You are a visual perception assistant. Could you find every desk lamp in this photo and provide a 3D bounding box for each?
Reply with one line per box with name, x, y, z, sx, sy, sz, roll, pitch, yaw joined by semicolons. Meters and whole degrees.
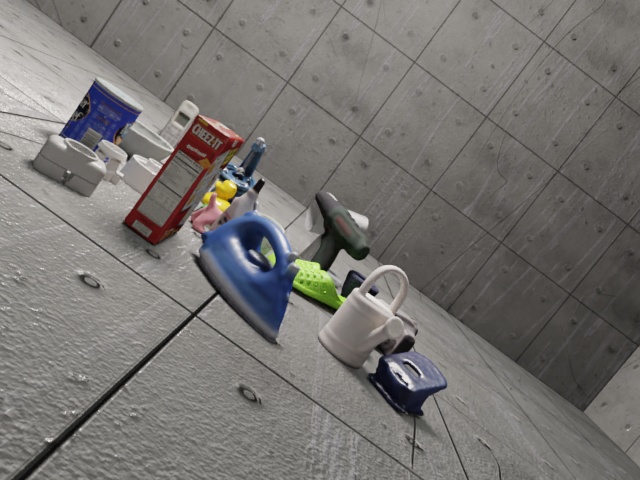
desk lamp;0.027;-0.010;1.639;0.204;0.213;0.117;34;7;-21

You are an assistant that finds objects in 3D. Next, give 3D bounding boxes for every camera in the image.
camera;0.148;0.195;1.333;0.137;0.100;0.143;35;7;-18

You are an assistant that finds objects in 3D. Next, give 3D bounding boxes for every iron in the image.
iron;-0.097;0.039;0.958;0.119;0.141;0.257;30;9;-44

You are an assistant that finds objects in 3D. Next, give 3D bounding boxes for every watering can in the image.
watering can;0.097;0.137;1.059;0.101;0.194;0.172;29;10;-48

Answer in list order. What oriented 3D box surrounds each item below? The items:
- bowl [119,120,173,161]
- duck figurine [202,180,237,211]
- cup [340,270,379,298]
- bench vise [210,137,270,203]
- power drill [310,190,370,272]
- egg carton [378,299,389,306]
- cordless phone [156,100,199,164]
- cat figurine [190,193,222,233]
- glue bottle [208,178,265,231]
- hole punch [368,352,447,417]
bowl;-0.440;-0.234;1.375;0.167;0.074;0.167;36;6;-4
duck figurine;-0.246;-0.110;1.472;0.104;0.086;0.078;41;8;31
cup;0.086;0.135;1.457;0.092;0.095;0.117;36;6;-7
bench vise;-0.225;-0.201;1.628;0.122;0.219;0.207;35;7;-16
power drill;0.014;0.005;1.484;0.228;0.208;0.076;41;8;32
egg carton;0.177;0.216;1.475;0.150;0.069;0.107;37;6;2
cordless phone;-0.359;-0.265;1.527;0.148;0.185;0.094;34;7;-21
cat figurine;-0.191;-0.052;1.213;0.128;0.117;0.067;33;8;-32
glue bottle;-0.159;-0.048;1.107;0.037;0.173;0.078;31;8;-39
hole punch;0.160;0.252;1.034;0.101;0.091;0.108;31;9;-43
